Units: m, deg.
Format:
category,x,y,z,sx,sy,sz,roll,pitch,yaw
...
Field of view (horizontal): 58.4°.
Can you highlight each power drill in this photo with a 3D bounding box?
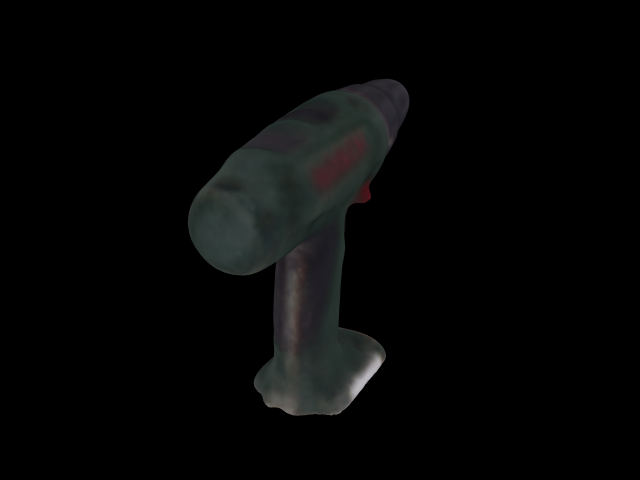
category,x,y,z,sx,sy,sz,roll,pitch,yaw
power drill,0.004,0.001,0.400,0.075,0.208,0.230,10,23,26
